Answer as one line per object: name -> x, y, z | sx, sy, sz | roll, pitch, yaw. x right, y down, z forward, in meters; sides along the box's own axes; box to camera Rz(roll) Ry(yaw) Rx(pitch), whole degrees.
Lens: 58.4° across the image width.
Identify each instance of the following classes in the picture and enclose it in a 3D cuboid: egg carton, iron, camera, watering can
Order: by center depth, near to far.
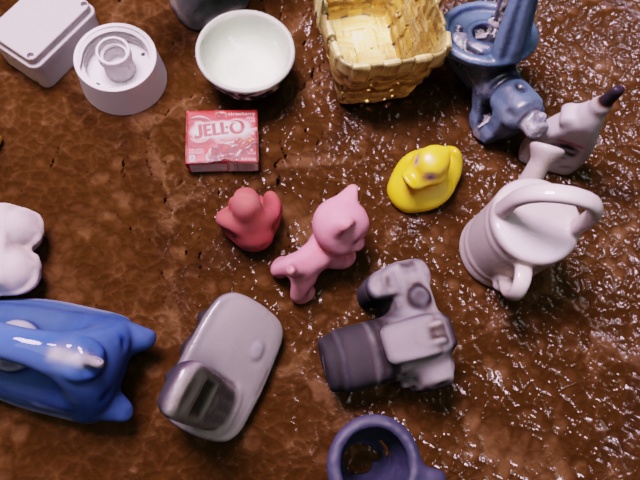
iron -> -0.306, 0.103, 0.563 | 0.258, 0.141, 0.119 | 13, 71, -1
camera -> 0.066, 0.102, 0.619 | 0.137, 0.101, 0.143 | -13, 74, -9
egg carton -> -0.380, 0.014, 0.623 | 0.150, 0.069, 0.107 | -5, 73, -7
watering can -> 0.228, -0.024, 0.625 | 0.101, 0.194, 0.173 | -5, 73, -6

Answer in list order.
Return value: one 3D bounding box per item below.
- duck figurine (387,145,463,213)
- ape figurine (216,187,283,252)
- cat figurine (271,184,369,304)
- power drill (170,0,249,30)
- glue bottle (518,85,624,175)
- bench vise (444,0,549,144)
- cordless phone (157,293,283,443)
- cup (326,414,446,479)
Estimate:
duck figurine -> 0.134, -0.086, 0.694 | 0.105, 0.086, 0.077 | -35, 78, -14
ape figurine -> -0.081, -0.030, 0.653 | 0.078, 0.092, 0.076 | -3, 72, -6
cat figurine -> 0.006, 0.002, 0.637 | 0.128, 0.118, 0.067 | -42, 80, -16
power drill -> -0.148, -0.359, 0.691 | 0.230, 0.208, 0.075 | -33, 78, -14
glue bottle -> 0.304, -0.133, 0.679 | 0.078, 0.173, 0.037 | 14, 71, 0
bench vise -> 0.230, -0.232, 0.679 | 0.121, 0.219, 0.207 | -37, 79, -15
cordless phone -> -0.097, 0.117, 0.555 | 0.094, 0.185, 0.148 | 21, 72, 2
cup -> 0.062, 0.228, 0.581 | 0.117, 0.095, 0.092 | 13, 71, -1
